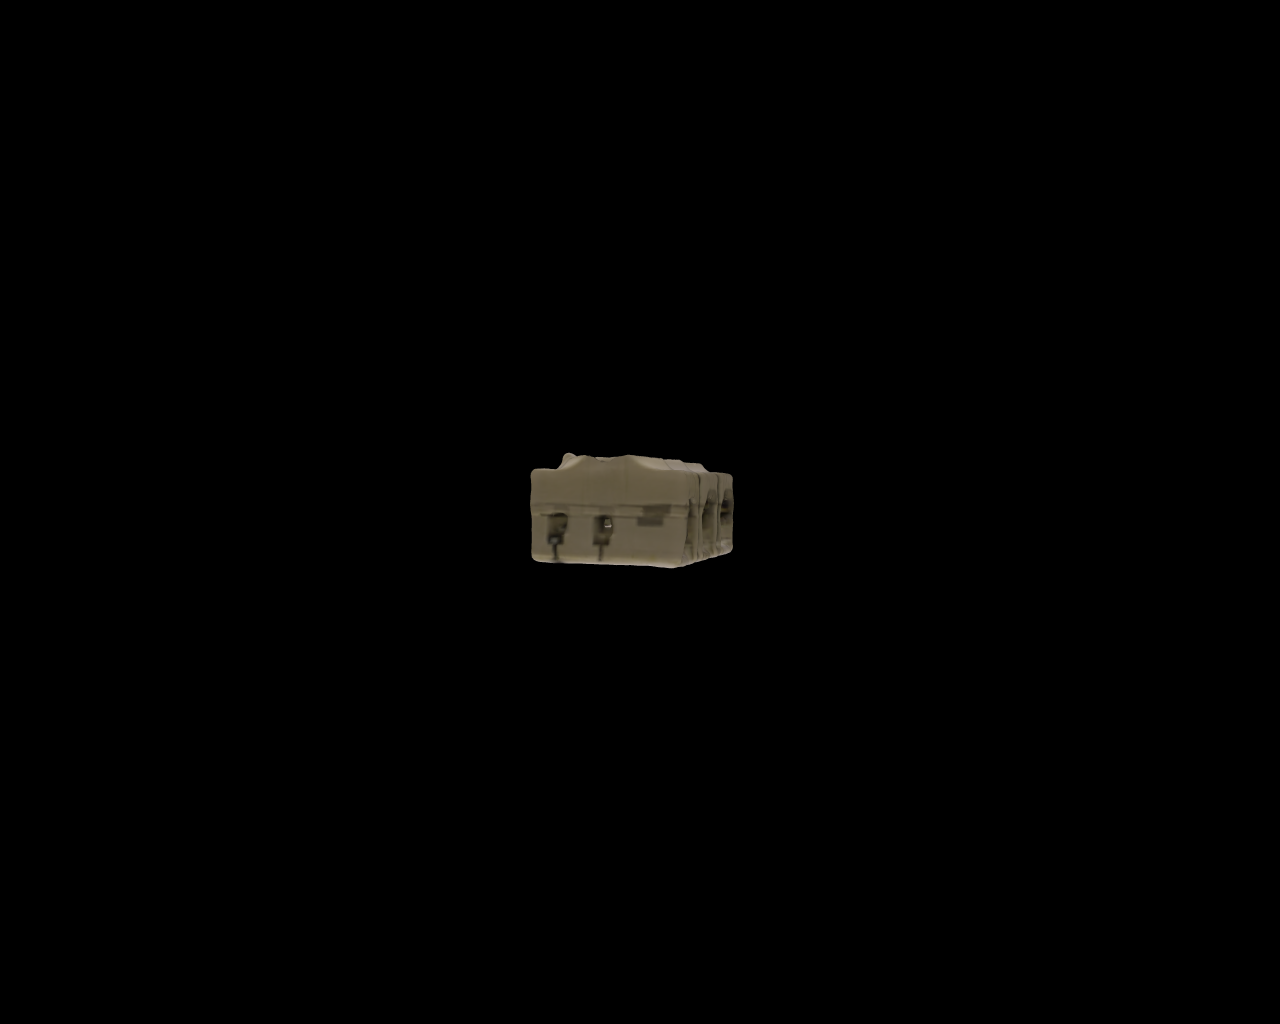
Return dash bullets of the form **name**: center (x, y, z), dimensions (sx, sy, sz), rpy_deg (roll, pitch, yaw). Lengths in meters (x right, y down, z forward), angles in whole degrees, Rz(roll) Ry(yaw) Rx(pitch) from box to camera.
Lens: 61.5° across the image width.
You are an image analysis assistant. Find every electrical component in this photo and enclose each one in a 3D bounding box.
- **electrical component**: center (0.001, -0.003, 0.650), dimensions (0.089, 0.061, 0.150), rpy_deg (0, 0, 15)
